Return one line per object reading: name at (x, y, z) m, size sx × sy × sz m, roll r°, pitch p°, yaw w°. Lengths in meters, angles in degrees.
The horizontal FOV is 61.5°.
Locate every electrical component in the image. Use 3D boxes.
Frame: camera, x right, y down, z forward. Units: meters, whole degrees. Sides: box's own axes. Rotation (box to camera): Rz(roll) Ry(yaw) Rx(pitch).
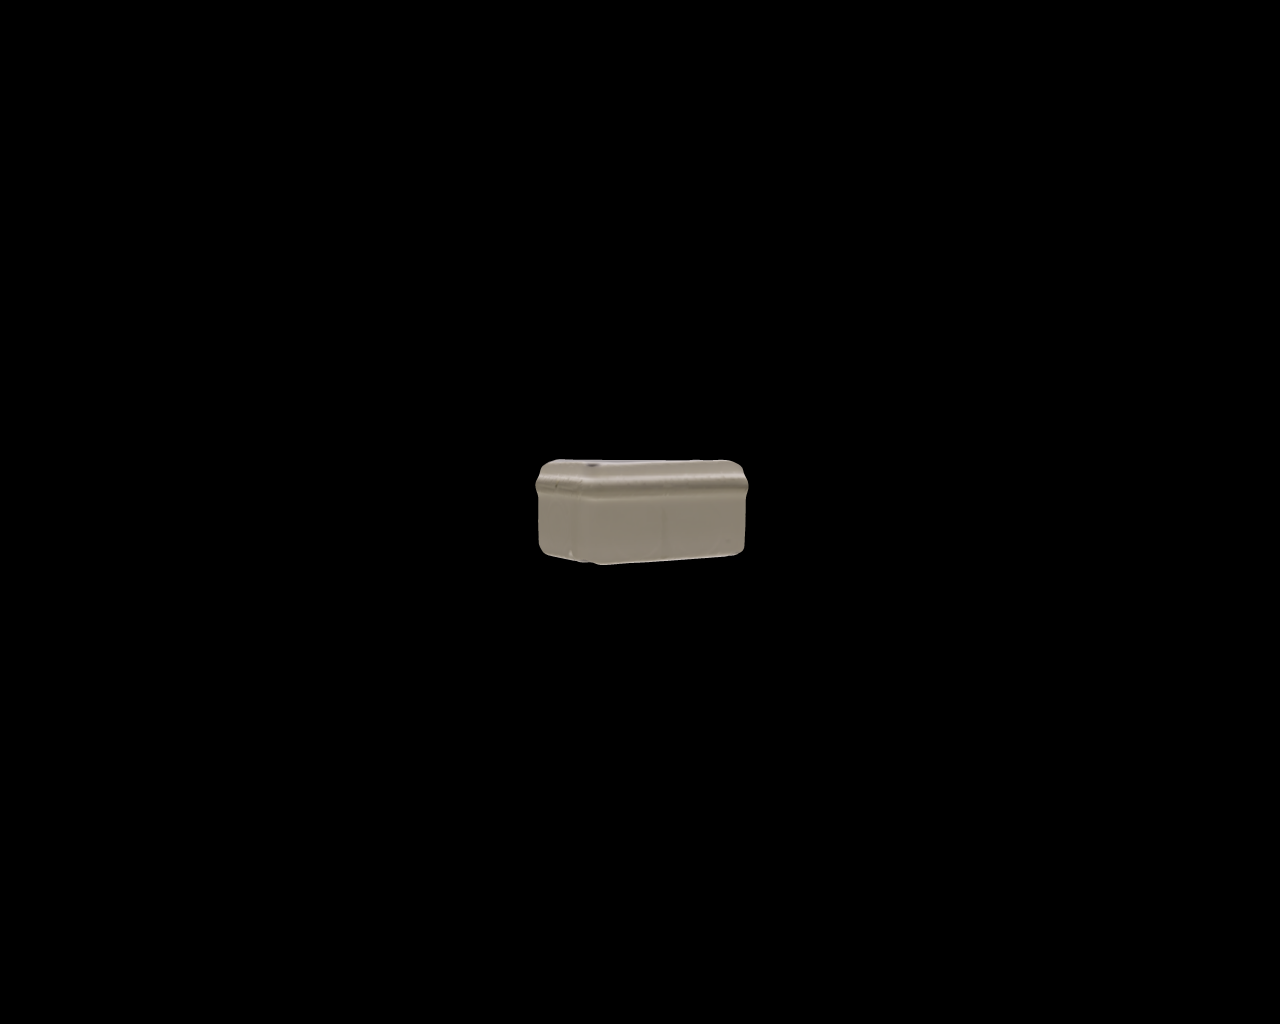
electrical component at (0.001, -0.003, 0.650) m, size 0.113 × 0.057 × 0.078 m, roll -2°, pitch 4°, yaw -27°
